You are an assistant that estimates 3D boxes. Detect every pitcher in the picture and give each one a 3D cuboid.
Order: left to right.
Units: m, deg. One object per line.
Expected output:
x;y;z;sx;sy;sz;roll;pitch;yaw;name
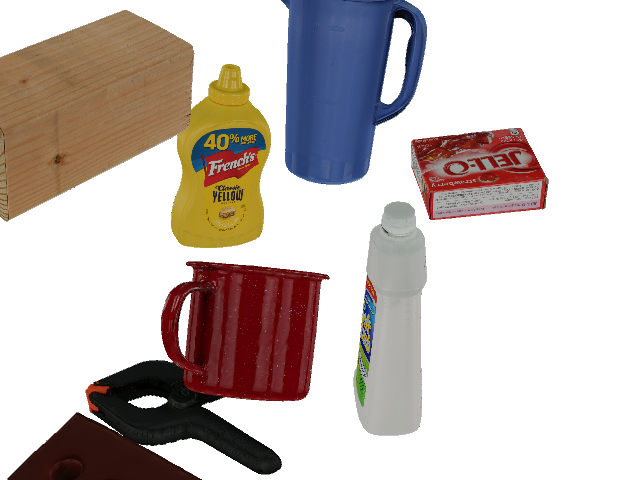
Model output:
0.028;-0.195;1.311;0.144;0.243;0.149;-9;29;-27;pitcher

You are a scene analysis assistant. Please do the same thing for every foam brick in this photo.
-0.084;0.119;0.437;0.078;0.051;0.052;21;45;26;foam brick

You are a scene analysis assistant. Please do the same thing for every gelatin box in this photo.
0.117;-0.051;0.798;0.089;0.030;0.073;-7;37;-3;gelatin box

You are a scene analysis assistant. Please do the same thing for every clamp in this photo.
-0.104;0.129;0.887;0.171;0.039;0.120;11;38;6;clamp

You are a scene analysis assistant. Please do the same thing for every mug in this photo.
-0.052;0.057;0.677;0.093;0.081;0.117;3;-4;42;mug

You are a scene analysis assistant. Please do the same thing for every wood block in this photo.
-0.211;-0.112;0.903;0.090;0.091;0.205;31;43;25;wood block

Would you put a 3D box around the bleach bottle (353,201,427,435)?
0.070;0.069;1.029;0.068;0.251;0.102;-2;37;-3;bleach bottle

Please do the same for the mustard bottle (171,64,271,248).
-0.099;-0.087;1.093;0.096;0.192;0.058;-5;31;-22;mustard bottle
